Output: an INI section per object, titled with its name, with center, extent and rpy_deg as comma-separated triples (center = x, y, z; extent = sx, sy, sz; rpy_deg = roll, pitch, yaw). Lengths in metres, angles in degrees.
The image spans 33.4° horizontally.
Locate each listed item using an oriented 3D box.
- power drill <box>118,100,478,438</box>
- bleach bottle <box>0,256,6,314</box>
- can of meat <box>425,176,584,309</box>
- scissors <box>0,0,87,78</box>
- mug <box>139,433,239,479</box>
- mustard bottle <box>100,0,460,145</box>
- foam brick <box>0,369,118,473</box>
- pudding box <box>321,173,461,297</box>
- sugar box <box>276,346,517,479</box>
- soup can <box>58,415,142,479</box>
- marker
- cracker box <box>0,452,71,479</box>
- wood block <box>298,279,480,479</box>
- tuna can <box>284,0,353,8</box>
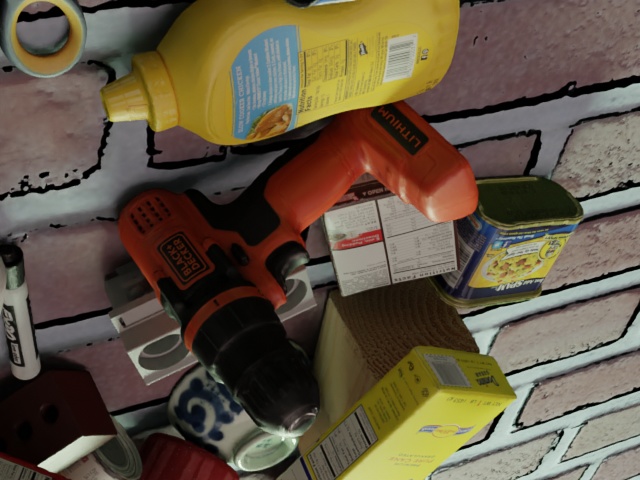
[power drill]
center = -0.004, 0.001, 0.613
extent = 0.187, 0.185, 0.057
rpy_deg = -34, 148, -11
[bleach bottle]
center = -0.226, -0.007, 0.536
extent = 0.102, 0.068, 0.251
rpy_deg = -20, 146, -11
[can of meat]
center = 0.138, 0.000, 0.806
extent = 0.101, 0.057, 0.084
rpy_deg = -6, 136, -31
[scissors]
center = -0.134, -0.140, 0.474
extent = 0.096, 0.016, 0.202
rpy_deg = -1, 136, -36
[mug]
center = -0.113, 0.207, 0.828
extent = 0.117, 0.093, 0.081
rpy_deg = 87, 26, -62
[mustard bottle]
center = -0.022, -0.098, 0.569
extent = 0.191, 0.058, 0.096
rpy_deg = -19, 149, -16
[foam brick]
center = -0.189, 0.130, 0.725
extent = 0.078, 0.053, 0.051
rpy_deg = -34, 162, 9
[pudding box]
center = 0.047, -0.012, 0.727
extent = 0.090, 0.039, 0.113
rpy_deg = -13, 146, 1
[sugar box]
center = 0.051, 0.150, 0.782
extent = 0.093, 0.048, 0.176
rpy_deg = 13, 127, -43
[soup can]
center = -0.190, 0.177, 0.783
extent = 0.102, 0.068, 0.068
rpy_deg = -37, 144, 9
[marker]
center = -0.188, 0.046, 0.663
extent = 0.020, 0.020, 0.121
rpy_deg = -15, 142, -20
[cracker box]
center = -0.243, 0.208, 0.679
extent = 0.213, 0.072, 0.164
rpy_deg = 24, 112, -11
[wood block]
center = 0.048, 0.128, 0.872
extent = 0.090, 0.090, 0.206
rpy_deg = -14, 142, -22
[tuna can]
center = 0.001, -0.152, 0.494
extent = 0.033, 0.086, 0.086
rpy_deg = -13, 141, -25
